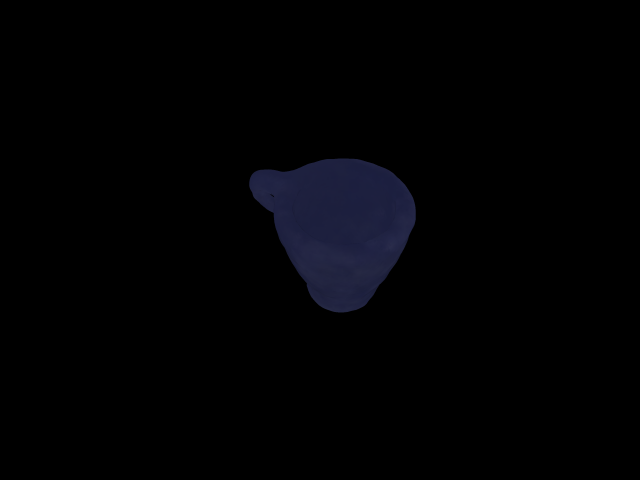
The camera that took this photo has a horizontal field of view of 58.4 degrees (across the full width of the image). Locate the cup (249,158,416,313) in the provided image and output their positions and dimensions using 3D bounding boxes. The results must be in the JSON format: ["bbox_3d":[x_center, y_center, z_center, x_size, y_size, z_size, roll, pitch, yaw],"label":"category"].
[{"bbox_3d":[0.004,0.001,0.400,0.117,0.095,0.092,22,52,18],"label":"cup"}]
